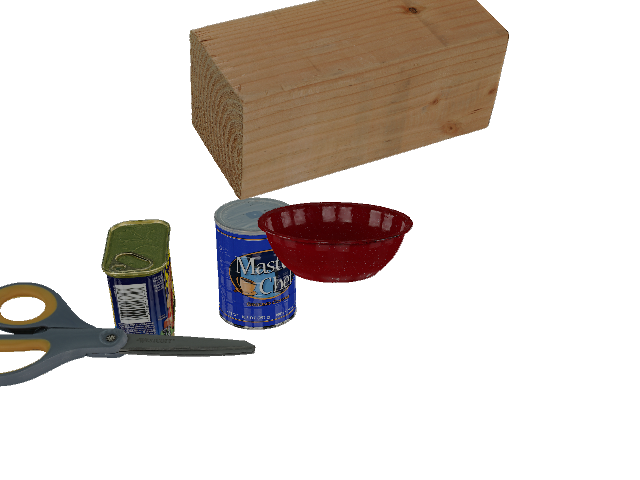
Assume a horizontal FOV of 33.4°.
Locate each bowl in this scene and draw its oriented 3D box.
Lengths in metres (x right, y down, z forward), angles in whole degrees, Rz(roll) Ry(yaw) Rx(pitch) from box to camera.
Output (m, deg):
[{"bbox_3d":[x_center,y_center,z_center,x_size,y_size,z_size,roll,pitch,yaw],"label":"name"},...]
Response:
[{"bbox_3d":[0.015,0.005,1.110,0.162,0.055,0.162,0,16,0],"label":"bowl"}]

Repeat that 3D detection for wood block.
[{"bbox_3d":[0.019,-0.115,0.765,0.205,0.090,0.091,-18,51,-21],"label":"wood block"}]

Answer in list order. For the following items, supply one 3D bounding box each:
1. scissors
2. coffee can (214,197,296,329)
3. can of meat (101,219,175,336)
[{"bbox_3d":[-0.150,0.057,0.728,0.201,0.016,0.096,-9,44,-5],"label":"scissors"},{"bbox_3d":[-0.082,0.029,1.371,0.103,0.140,0.103,0,26,0],"label":"coffee can"},{"bbox_3d":[-0.162,0.041,0.970,0.057,0.084,0.102,-4,27,-4],"label":"can of meat"}]
